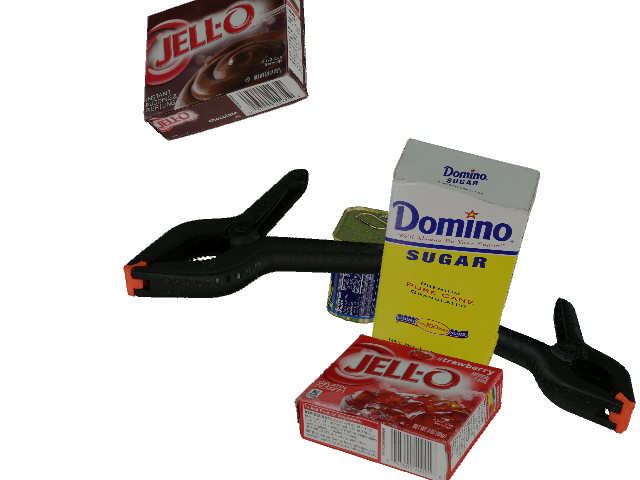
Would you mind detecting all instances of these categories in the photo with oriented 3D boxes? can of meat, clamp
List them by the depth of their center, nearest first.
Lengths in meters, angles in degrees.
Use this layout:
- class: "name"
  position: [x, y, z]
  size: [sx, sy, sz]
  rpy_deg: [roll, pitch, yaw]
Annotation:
- class: "clamp"
  position: [-0.065, -0.001, 0.894]
  size: [0.209, 0.036, 0.165]
  rpy_deg: [-13, 33, -16]
- class: "clamp"
  position: [0.216, 0.101, 0.925]
  size: [0.120, 0.039, 0.172]
  rpy_deg: [-19, 39, -29]
- class: "can of meat"
  position: [0.041, 0.024, 1.058]
  size: [0.057, 0.084, 0.102]
  rpy_deg: [10, 23, 8]

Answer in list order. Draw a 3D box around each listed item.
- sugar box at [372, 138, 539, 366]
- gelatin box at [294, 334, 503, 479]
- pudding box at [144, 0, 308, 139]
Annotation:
- class: "sugar box"
  position: [0.091, 0.015, 0.754]
  size: [0.093, 0.048, 0.176]
  rpy_deg: [15, -39, 11]
- class: "gelatin box"
  position: [0.043, 0.086, 0.570]
  size: [0.089, 0.030, 0.073]
  rpy_deg: [12, 30, 29]
- class: "pudding box"
  position: [-0.066, -0.127, 0.736]
  size: [0.114, 0.090, 0.039]
  rpy_deg: [-13, -28, 18]
